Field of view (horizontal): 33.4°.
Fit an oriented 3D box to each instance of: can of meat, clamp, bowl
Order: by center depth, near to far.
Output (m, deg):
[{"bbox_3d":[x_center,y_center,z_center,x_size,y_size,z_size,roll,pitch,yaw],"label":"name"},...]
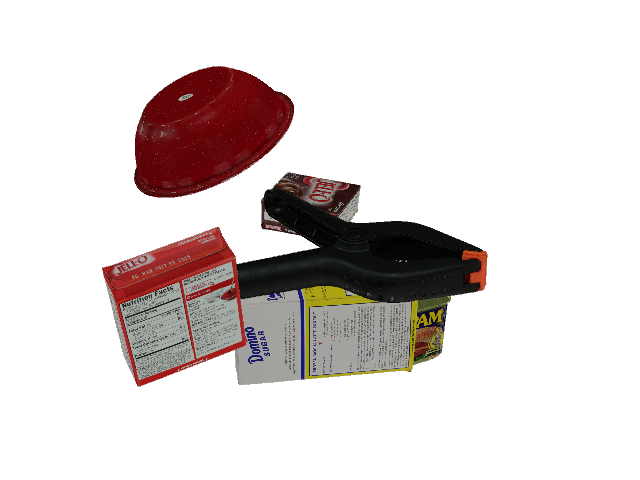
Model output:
[{"bbox_3d":[0.023,0.006,0.825,0.210,0.036,0.164,3,29,10],"label":"clamp"},{"bbox_3d":[-0.108,-0.109,0.961,0.162,0.055,0.162,-20,33,13],"label":"bowl"},{"bbox_3d":[0.110,0.109,1.342,0.101,0.084,0.058,-12,30,-28],"label":"can of meat"}]

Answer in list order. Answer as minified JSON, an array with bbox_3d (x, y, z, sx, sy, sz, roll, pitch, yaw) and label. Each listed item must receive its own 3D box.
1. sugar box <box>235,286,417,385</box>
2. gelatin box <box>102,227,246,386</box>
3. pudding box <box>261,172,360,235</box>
[{"bbox_3d":[0.004,0.086,1.042,0.176,0.093,0.048,-2,26,-6],"label":"sugar box"},{"bbox_3d":[-0.085,0.040,0.634,0.073,0.089,0.030,-21,51,-16],"label":"gelatin box"},{"bbox_3d":[-0.010,-0.039,1.206,0.090,0.039,0.113,10,24,12],"label":"pudding box"}]
